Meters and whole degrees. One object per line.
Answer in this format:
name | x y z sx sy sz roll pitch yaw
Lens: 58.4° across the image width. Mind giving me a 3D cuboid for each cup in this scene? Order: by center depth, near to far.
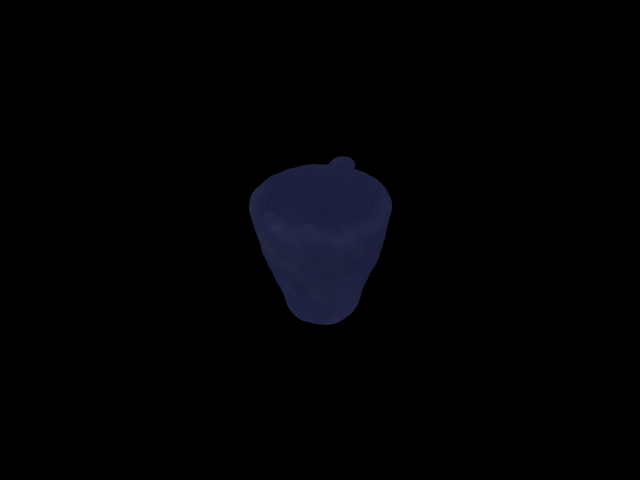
cup | 0.004 0.001 0.400 0.091 0.095 0.118 8 35 12
